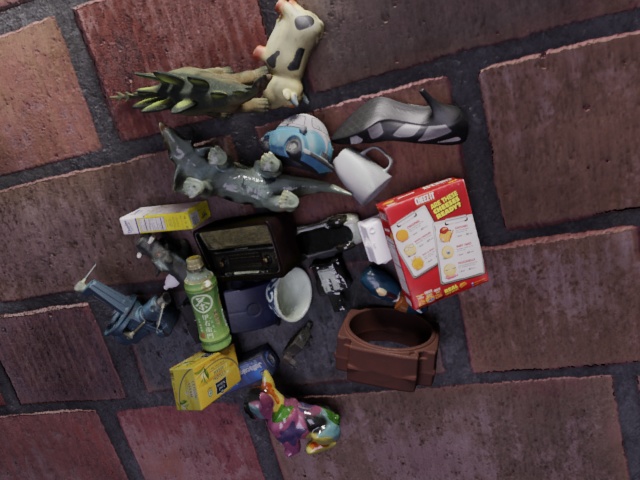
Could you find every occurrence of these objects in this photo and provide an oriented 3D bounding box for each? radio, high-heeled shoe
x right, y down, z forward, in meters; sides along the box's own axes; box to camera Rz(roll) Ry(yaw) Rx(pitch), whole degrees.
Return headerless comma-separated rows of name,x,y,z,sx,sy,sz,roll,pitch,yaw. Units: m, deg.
radio,-0.156,0.017,1.156,0.230,0.073,0.131,-6,110,37
high-heeled shoe,0.154,-0.205,1.033,0.249,0.086,0.145,-16,137,39

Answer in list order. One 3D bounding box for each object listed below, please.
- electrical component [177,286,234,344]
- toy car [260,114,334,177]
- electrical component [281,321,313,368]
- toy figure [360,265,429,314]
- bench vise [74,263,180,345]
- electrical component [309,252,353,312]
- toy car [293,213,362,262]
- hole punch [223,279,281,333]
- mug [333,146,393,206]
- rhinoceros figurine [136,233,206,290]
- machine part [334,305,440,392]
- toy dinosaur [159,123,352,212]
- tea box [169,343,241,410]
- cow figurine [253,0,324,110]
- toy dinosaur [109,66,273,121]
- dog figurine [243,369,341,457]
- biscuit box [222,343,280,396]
electrical component,-0.262,0.189,1.292,0.115,0.058,0.134,-24,101,25
toy car,-0.036,-0.194,1.059,0.162,0.109,0.103,21,84,42
electrical component,-0.048,0.243,1.230,0.045,0.102,0.078,41,125,-6
toy figure,0.159,0.111,1.138,0.154,0.064,0.058,35,149,-3
bench vise,-0.473,0.163,1.298,0.240,0.129,0.224,39,136,-20
electrical component,0.032,0.093,1.175,0.075,0.048,0.119,-19,104,22
toy car,-0.002,-0.003,1.145,0.202,0.056,0.073,-14,106,23
hole punch,-0.155,0.148,1.230,0.116,0.092,0.142,-5,105,14
mug,0.084,-0.139,1.057,0.107,0.081,0.109,44,121,7
rhinoceros figurine,-0.337,0.055,1.234,0.190,0.112,0.073,43,118,-11
machine part,0.141,0.213,1.103,0.202,0.201,0.087,9,109,13
toy dinosaur,-0.147,-0.120,1.102,0.405,0.192,0.131,16,94,-7
tea box,-0.254,0.303,1.207,0.068,0.169,0.098,-9,96,22
cow figurine,-0.058,-0.338,1.024,0.127,0.085,0.194,35,115,9
toy dinosaur,-0.253,-0.285,1.036,0.472,0.198,0.105,9,104,48
dog figurine,-0.068,0.398,1.254,0.192,0.108,0.219,-16,121,16
biscuit box,-0.198,0.324,1.320,0.203,0.063,0.059,-28,102,24
